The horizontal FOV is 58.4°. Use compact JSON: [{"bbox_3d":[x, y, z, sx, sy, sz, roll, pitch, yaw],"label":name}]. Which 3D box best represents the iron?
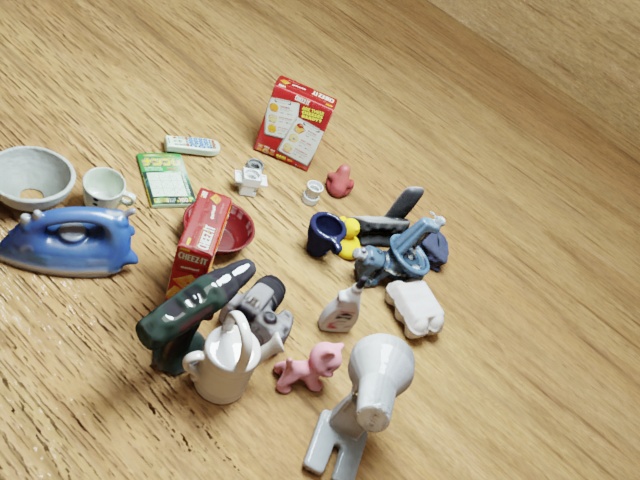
[{"bbox_3d":[-0.476,-0.014,1.086,0.259,0.141,0.118,0,49,-27],"label":"iron"}]

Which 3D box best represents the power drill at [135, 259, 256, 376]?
[{"bbox_3d":[-0.223,0.141,1.013,0.075,0.208,0.230,43,45,17],"label":"power drill"}]

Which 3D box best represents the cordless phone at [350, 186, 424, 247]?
[{"bbox_3d":[0.169,-0.074,1.439,0.148,0.185,0.094,-2,50,-28],"label":"cordless phone"}]

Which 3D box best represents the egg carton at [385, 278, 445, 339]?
[{"bbox_3d":[0.219,0.157,1.325,0.107,0.069,0.150,-7,52,-32],"label":"egg carton"}]

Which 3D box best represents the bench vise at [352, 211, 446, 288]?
[{"bbox_3d":[0.189,0.029,1.322,0.208,0.219,0.121,-13,55,-35],"label":"bench vise"}]

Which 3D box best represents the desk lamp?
[{"bbox_3d":[0.078,0.296,1.010,0.118,0.213,0.203,26,42,-1],"label":"desk lamp"}]

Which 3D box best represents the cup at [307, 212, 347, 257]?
[{"bbox_3d":[0.012,0.005,1.349,0.092,0.095,0.117,-5,51,-31],"label":"cup"}]

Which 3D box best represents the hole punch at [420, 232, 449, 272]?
[{"bbox_3d":[0.291,0.011,1.487,0.101,0.091,0.108,19,43,-9],"label":"hole punch"}]

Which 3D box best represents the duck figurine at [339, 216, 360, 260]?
[{"bbox_3d":[0.071,-0.011,1.401,0.078,0.086,0.104,-15,57,-37],"label":"duck figurine"}]

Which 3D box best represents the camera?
[{"bbox_3d":[-0.108,0.135,1.157,0.143,0.100,0.137,32,43,6],"label":"camera"}]

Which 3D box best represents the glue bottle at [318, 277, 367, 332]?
[{"bbox_3d":[0.058,0.131,1.191,0.078,0.173,0.037,5,47,-23],"label":"glue bottle"}]

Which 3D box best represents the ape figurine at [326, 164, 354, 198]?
[{"bbox_3d":[0.058,-0.165,1.540,0.078,0.092,0.076,30,42,3],"label":"ape figurine"}]

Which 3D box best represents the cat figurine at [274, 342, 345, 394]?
[{"bbox_3d":[-0.014,0.235,1.094,0.128,0.117,0.067,1,48,-26],"label":"cat figurine"}]

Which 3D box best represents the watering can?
[{"bbox_3d":[-0.149,0.196,1.007,0.173,0.194,0.100,-25,63,-41],"label":"watering can"}]

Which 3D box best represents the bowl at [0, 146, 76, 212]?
[{"bbox_3d":[-0.591,-0.113,1.174,0.168,0.074,0.167,14,44,-14],"label":"bowl"}]
